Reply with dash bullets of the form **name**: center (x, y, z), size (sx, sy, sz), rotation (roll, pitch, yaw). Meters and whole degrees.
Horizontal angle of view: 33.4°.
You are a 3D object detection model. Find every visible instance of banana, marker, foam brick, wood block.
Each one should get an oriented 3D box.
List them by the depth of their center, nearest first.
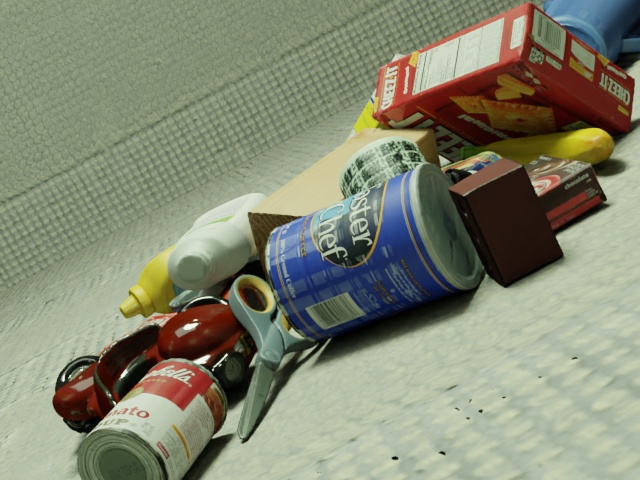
- **foam brick**: center (0.138, -0.014, 0.796), size (0.051, 0.078, 0.053), rotation (-26, 10, 0)
- **marker**: center (0.154, -0.052, 0.962), size (0.120, 0.020, 0.020), rotation (2, -13, -43)
- **banana**: center (0.220, -0.083, 1.016), size (0.069, 0.037, 0.198), rotation (-13, 6, -30)
- **wood block**: center (0.033, -0.031, 1.065), size (0.091, 0.090, 0.205), rotation (4, 29, 38)

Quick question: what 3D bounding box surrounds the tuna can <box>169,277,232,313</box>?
- **tuna can**: center (-0.127, 0.068, 1.220), size (0.086, 0.034, 0.086), rotation (-27, 10, 5)

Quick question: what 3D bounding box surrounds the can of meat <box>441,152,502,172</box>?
- **can of meat**: center (0.126, -0.039, 1.024), size (0.102, 0.057, 0.083), rotation (-18, 10, 41)

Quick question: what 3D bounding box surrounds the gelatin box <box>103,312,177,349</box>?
- **gelatin box**: center (-0.189, 0.110, 1.182), size (0.073, 0.030, 0.089), rotation (-34, 12, -32)

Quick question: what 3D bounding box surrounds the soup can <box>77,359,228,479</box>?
- **soup can**: center (-0.114, 0.135, 0.739), size (0.069, 0.068, 0.102), rotation (-23, 12, 26)

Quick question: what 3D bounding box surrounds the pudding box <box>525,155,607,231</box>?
- **pudding box**: center (0.175, -0.032, 0.894), size (0.090, 0.039, 0.113), rotation (-29, 9, -3)

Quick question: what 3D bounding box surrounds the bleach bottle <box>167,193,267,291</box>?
- **bleach bottle**: center (-0.106, 0.009, 1.075), size (0.103, 0.068, 0.250), rotation (-26, 5, 11)

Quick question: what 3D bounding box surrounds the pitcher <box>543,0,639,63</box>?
- **pitcher**: center (0.373, -0.284, 1.456), size (0.149, 0.145, 0.242), rotation (-36, 7, 37)

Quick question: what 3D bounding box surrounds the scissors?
- **scissors**: center (-0.054, 0.081, 0.835), size (0.016, 0.096, 0.201), rotation (-63, -11, 28)

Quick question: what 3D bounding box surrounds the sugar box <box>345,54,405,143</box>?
- **sugar box**: center (0.091, -0.126, 1.240), size (0.093, 0.048, 0.176), rotation (8, -48, -30)

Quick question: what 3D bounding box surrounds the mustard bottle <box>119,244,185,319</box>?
- **mustard bottle**: center (-0.161, 0.040, 1.311), size (0.191, 0.058, 0.096), rotation (-33, -31, -22)

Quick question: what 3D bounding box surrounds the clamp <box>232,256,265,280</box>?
- **clamp**: center (-0.008, 0.002, 1.230), size (0.210, 0.036, 0.165), rotation (-26, 9, -11)

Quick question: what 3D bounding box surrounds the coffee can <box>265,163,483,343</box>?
- **coffee can**: center (0.043, 0.012, 0.841), size (0.140, 0.103, 0.102), rotation (-23, 11, 27)

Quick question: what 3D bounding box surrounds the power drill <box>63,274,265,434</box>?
- **power drill**: center (-0.145, 0.106, 1.002), size (0.188, 0.057, 0.184), rotation (-26, 10, 9)

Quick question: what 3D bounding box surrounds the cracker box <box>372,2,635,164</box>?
- **cracker box**: center (0.184, -0.144, 1.094), size (0.214, 0.164, 0.072), rotation (-16, 56, 50)
